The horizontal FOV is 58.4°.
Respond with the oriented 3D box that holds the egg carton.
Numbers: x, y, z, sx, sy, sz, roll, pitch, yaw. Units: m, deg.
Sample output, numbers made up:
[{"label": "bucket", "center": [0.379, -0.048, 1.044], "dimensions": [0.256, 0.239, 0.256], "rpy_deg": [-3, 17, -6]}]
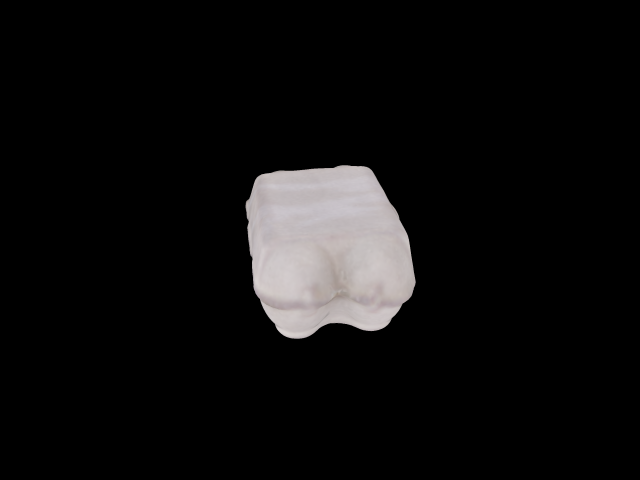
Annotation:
[{"label": "egg carton", "center": [0.004, 0.001, 0.400], "dimensions": [0.107, 0.069, 0.150], "rpy_deg": [-5, 32, -9]}]
